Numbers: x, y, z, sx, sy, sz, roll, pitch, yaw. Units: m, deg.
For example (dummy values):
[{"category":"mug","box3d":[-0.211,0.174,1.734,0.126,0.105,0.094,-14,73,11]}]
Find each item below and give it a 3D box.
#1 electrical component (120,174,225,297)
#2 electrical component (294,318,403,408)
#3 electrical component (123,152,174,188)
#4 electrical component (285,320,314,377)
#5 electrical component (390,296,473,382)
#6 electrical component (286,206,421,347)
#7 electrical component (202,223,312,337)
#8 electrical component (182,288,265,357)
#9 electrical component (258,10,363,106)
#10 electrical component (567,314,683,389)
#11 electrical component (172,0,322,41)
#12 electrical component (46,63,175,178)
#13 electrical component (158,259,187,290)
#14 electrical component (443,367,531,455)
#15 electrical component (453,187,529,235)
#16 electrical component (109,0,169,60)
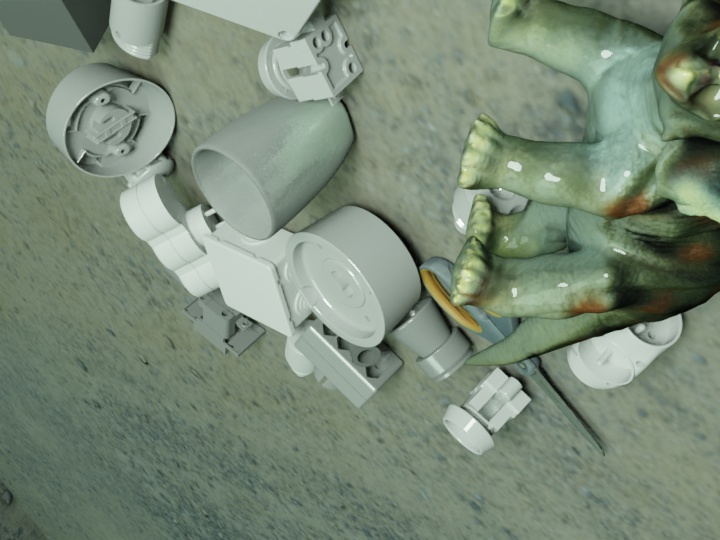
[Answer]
[{"category":"electrical component","box3d":[-0.154,-0.038,1.004,0.138,0.074,0.052,54,-165,-42]},{"category":"electrical component","box3d":[-0.018,0.085,0.977,0.083,0.047,0.075,44,138,5]},{"category":"electrical component","box3d":[-0.209,-0.106,1.009,0.062,0.048,0.048,52,151,7]},{"category":"electrical component","box3d":[-0.053,0.080,1.037,0.040,0.040,0.078,38,149,15]},{"category":"electrical component","box3d":[0.058,0.056,0.861,0.055,0.045,0.045,49,150,-5]},{"category":"electrical component","box3d":[0.000,0.000,0.849,0.108,0.060,0.108,36,149,26]},{"category":"electrical component","box3d":[-0.087,0.001,0.977,0.100,0.048,0.099,24,143,35]},{"category":"electrical component","box3d":[-0.140,0.046,1.107,0.081,0.042,0.063,36,145,17]},{"category":"electrical component","box3d":[-0.037,-0.143,0.741,0.055,0.048,0.066,-2,126,43]},{"category":"electrical component","box3d":[0.158,0.033,0.704,0.079,0.044,0.077,43,150,7]},{"category":"electrical component","box3d":[-0.067,-0.202,0.651,0.109,0.056,0.109,16,156,-18]},{"category":"electrical component","box3d":[-0.221,-0.131,0.944,0.064,0.099,0.099,34,149,33]},{"category":"electrical component","box3d":[-0.185,-0.015,1.092,0.078,0.040,0.040,43,150,6]},{"category":"electrical component","box3d":[0.099,0.113,0.857,0.048,0.055,0.066,44,165,5]},{"category":"electrical component","box3d":[0.082,-0.043,0.712,0.043,0.043,0.062,45,152,3]},{"category":"electrical component","box3d":[-0.176,-0.200,0.851,0.043,0.043,0.081,43,150,6]}]
